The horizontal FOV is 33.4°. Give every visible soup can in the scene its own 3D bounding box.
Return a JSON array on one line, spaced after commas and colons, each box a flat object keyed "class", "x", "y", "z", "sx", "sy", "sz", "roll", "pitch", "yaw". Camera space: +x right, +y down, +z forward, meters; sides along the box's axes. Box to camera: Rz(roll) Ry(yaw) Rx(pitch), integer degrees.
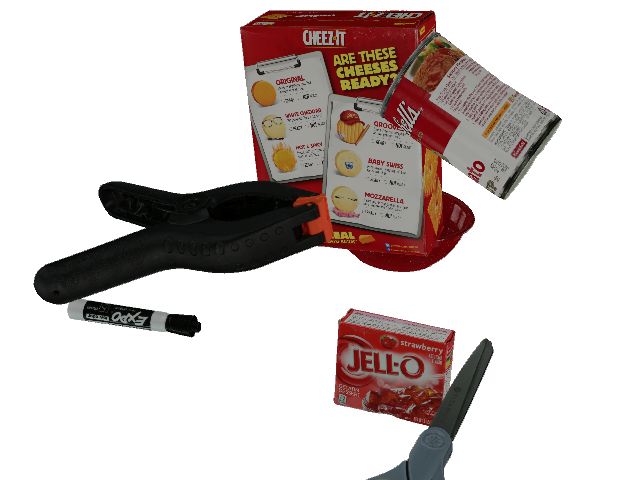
[{"class": "soup can", "x": 0.100, "y": -0.083, "z": 0.713, "sx": 0.102, "sy": 0.068, "sz": 0.068, "roll": 36, "pitch": 7, "yaw": 10}]

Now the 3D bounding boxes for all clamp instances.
[{"class": "clamp", "x": -0.081, "y": -0.001, "z": 0.627, "sx": 0.172, "sy": 0.039, "sz": 0.120, "roll": -2, "pitch": 37, "yaw": 24}]

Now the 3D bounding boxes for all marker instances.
[{"class": "marker", "x": -0.160, "y": 0.066, "z": 0.919, "sx": 0.121, "sy": 0.020, "sz": 0.020, "roll": 7, "pitch": 2, "yaw": 16}]

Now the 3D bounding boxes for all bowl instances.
[{"class": "bowl", "x": 0.082, "y": -0.010, "z": 1.150, "sx": 0.162, "sy": 0.055, "sz": 0.162, "roll": 4, "pitch": 25, "yaw": -2}]

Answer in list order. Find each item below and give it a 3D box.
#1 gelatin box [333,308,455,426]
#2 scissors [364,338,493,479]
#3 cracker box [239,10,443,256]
[{"class": "gelatin box", "x": 0.056, "y": 0.098, "z": 0.825, "sx": 0.089, "sy": 0.073, "sz": 0.030, "roll": 11, "pitch": 23, "yaw": 19}, {"class": "scissors", "x": 0.072, "y": 0.124, "z": 0.569, "sx": 0.096, "sy": 0.016, "sz": 0.201, "roll": 26, "pitch": 45, "yaw": 33}, {"class": "cracker box", "x": 0.024, "y": -0.099, "z": 0.974, "sx": 0.164, "sy": 0.214, "sz": 0.072, "roll": 5, "pitch": 27, "yaw": 20}]
